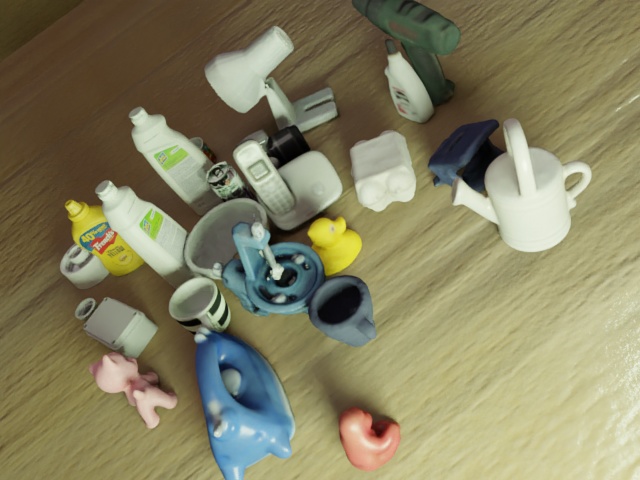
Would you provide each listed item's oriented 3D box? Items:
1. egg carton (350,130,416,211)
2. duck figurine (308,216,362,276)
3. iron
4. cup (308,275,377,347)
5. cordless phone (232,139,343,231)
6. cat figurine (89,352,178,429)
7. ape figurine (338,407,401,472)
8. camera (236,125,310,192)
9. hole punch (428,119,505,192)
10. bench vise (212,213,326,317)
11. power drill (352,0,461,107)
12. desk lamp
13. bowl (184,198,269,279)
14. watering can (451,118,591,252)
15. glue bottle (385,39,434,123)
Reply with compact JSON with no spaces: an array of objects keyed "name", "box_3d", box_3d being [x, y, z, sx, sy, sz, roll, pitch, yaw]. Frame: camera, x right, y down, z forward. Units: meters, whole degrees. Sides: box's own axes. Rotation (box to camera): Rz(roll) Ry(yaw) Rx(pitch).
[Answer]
[{"name":"egg carton","box_3d":[0.107,-0.122,0.991,0.107,0.070,0.150,-20,46,14]},{"name":"duck figurine","box_3d":[0.009,0.003,0.931,0.104,0.086,0.077,-35,44,0]},{"name":"iron","box_3d":[-0.133,0.201,0.806,0.118,0.142,0.257,-32,44,2]},{"name":"cup","box_3d":[0.050,0.116,0.806,0.092,0.095,0.117,-44,45,-10]},{"name":"cordless phone","box_3d":[-0.057,-0.118,0.999,0.147,0.186,0.094,-35,44,-1]},{"name":"cat figurine","box_3d":[-0.303,0.224,0.901,0.127,0.118,0.067,25,69,41]},{"name":"ape figurine","box_3d":[0.053,0.237,0.704,0.077,0.092,0.076,20,65,40]},{"name":"camera","box_3d":[-0.089,-0.164,1.117,0.137,0.101,0.143,-32,44,2]},{"name":"hole punch","box_3d":[0.230,-0.140,0.920,0.100,0.091,0.109,27,70,42]},{"name":"bench vise","box_3d":[-0.093,0.050,0.854,0.207,0.220,0.121,-11,49,22]},{"name":"power drill","box_3d":[0.167,-0.352,1.051,0.076,0.209,0.228,-46,46,-11]},{"name":"desk lamp","box_3d":[-0.099,-0.318,1.172,0.203,0.214,0.117,-23,46,12]},{"name":"bowl","box_3d":[-0.154,0.010,1.026,0.167,0.075,0.167,-16,47,18]},{"name":"watering can","box_3d":[0.267,-0.075,0.770,0.173,0.195,0.100,-30,45,4]},{"name":"glue bottle","box_3d":[0.150,-0.291,1.035,0.037,0.174,0.077,-47,46,-13]}]
